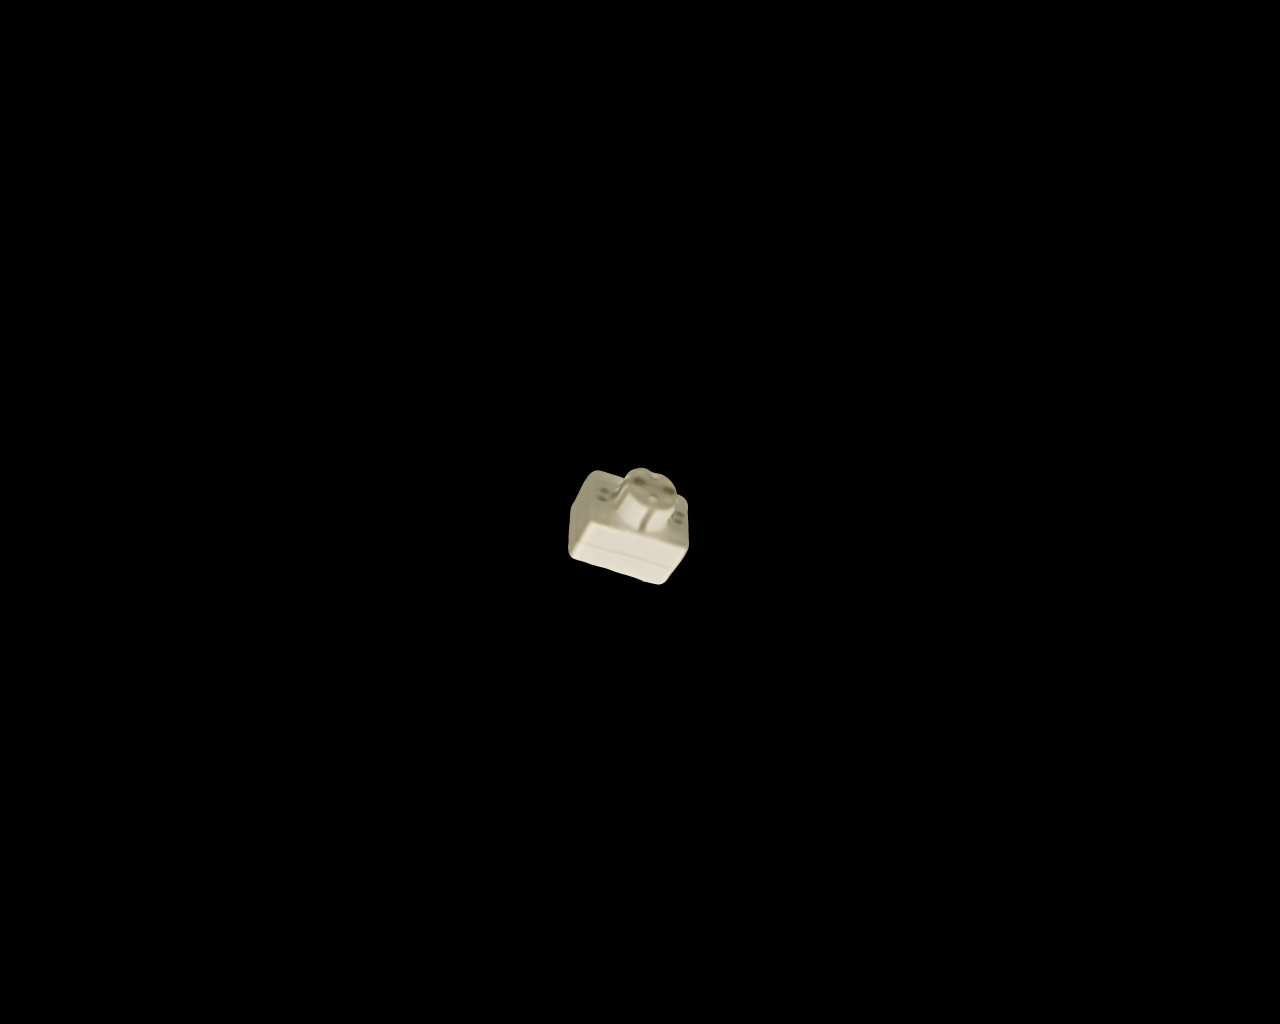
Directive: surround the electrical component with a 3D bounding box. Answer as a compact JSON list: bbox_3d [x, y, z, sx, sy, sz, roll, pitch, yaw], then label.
[{"bbox_3d":[0.001,-0.003,0.650,0.066,0.047,0.076,17,-48,-16],"label":"electrical component"}]
